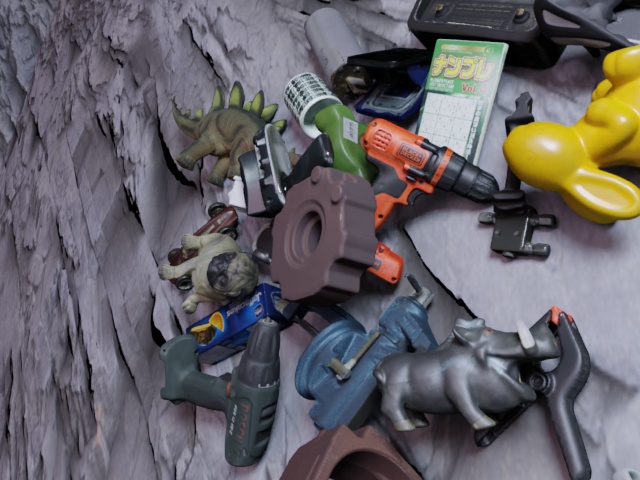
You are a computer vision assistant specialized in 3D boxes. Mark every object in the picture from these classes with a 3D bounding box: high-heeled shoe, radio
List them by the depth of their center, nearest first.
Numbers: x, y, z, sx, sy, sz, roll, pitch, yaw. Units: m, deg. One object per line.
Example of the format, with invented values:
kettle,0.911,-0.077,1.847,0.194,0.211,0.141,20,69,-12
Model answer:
high-heeled shoe,0.347,-0.224,0.540,0.249,0.145,0.086,18,86,47
radio,0.237,-0.318,0.733,0.230,0.073,0.131,30,93,46

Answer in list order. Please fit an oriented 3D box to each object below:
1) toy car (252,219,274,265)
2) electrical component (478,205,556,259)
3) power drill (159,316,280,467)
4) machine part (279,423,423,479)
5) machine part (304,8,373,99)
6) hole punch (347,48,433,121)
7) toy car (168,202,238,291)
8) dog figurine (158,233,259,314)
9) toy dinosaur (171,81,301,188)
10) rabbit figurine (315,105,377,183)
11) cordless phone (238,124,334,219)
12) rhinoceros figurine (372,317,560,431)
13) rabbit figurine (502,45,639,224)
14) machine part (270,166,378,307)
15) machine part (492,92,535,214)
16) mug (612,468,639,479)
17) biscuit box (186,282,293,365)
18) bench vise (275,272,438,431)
toy car,-0.036,0.023,0.851,0.202,0.056,0.073,23,82,44
electrical component,0.230,-0.010,0.641,0.094,0.021,0.063,7,78,44
power drill,-0.144,0.203,0.802,0.208,0.086,0.231,10,103,29
machine part,0.038,0.306,0.530,0.087,0.201,0.201,-41,4,31
machine part,0.030,-0.323,0.925,0.079,0.079,0.243,-38,50,24
hole punch,0.115,-0.238,0.806,0.142,0.116,0.092,24,131,50
toy car,-0.233,0.010,1.041,0.202,0.053,0.089,-45,44,20
dog figurine,-0.147,0.039,0.892,0.191,0.121,0.172,-12,38,39
toy dinosaur,-0.185,-0.207,1.061,0.472,0.105,0.198,20,78,36
rabbit figurine,0.029,-0.095,0.825,0.170,0.121,0.159,-34,57,51
cordless phone,-0.042,-0.118,0.771,0.184,0.089,0.146,-43,52,51
rhinoceros figurine,0.150,0.138,0.556,0.190,0.073,0.112,-20,66,24
rabbit figurine,0.284,-0.096,0.559,0.173,0.122,0.162,-16,87,11
machine part,-0.001,-0.002,0.670,0.179,0.056,0.179,-25,58,49
machine part,0.233,-0.099,0.638,0.039,0.084,0.139,10,74,18
mug,0.279,0.238,0.426,0.081,0.107,0.110,-47,44,16
biscuit box,-0.137,0.141,0.886,0.203,0.059,0.063,-31,53,29
bench vise,0.033,0.122,0.701,0.241,0.128,0.223,33,93,41
